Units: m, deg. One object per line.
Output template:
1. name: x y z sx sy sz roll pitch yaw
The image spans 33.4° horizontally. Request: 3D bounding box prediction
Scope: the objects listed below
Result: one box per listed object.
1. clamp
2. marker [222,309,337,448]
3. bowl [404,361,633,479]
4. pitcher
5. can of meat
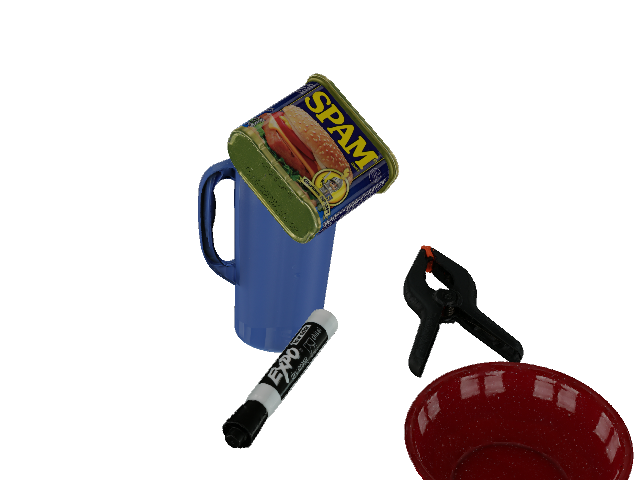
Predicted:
1. clamp: 0.145 0.074 1.135 0.120 0.171 0.039 4 -43 -9
2. marker: -0.023 0.080 0.622 0.020 0.020 0.121 0 29 29
3. bowl: 0.141 0.160 0.777 0.162 0.055 0.162 -1 35 0
4. pitcher: -0.056 0.009 1.297 0.149 0.243 0.144 17 25 28
5. can of meat: -0.008 -0.060 0.790 0.083 0.102 0.058 -36 -8 -27
